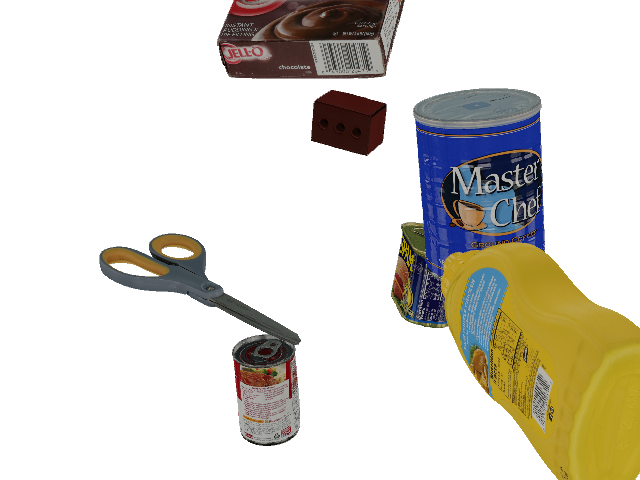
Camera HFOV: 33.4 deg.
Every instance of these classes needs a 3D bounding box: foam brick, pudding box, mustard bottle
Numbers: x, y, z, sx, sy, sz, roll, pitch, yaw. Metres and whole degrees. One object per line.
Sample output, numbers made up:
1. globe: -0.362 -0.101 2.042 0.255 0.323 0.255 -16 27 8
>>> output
1. foam brick: 0.034 -0.143 1.287 0.078 0.053 0.051 17 31 21
2. pudding box: -0.004 -0.152 0.722 0.113 0.090 0.039 4 -39 14
3. mustard bottle: 0.120 0.056 0.622 0.058 0.096 0.192 -8 28 -18

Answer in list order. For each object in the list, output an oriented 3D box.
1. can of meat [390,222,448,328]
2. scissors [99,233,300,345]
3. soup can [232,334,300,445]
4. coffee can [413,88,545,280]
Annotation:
1. can of meat: 0.113 0.037 1.146 0.057 0.084 0.102 6 18 -9
2. scissors: -0.084 0.033 0.859 0.202 0.016 0.096 16 29 23
3. soup can: -0.058 0.163 1.161 0.068 0.102 0.068 -3 24 1
4. coffee can: 0.133 -0.046 0.887 0.103 0.140 0.103 -6 21 2
